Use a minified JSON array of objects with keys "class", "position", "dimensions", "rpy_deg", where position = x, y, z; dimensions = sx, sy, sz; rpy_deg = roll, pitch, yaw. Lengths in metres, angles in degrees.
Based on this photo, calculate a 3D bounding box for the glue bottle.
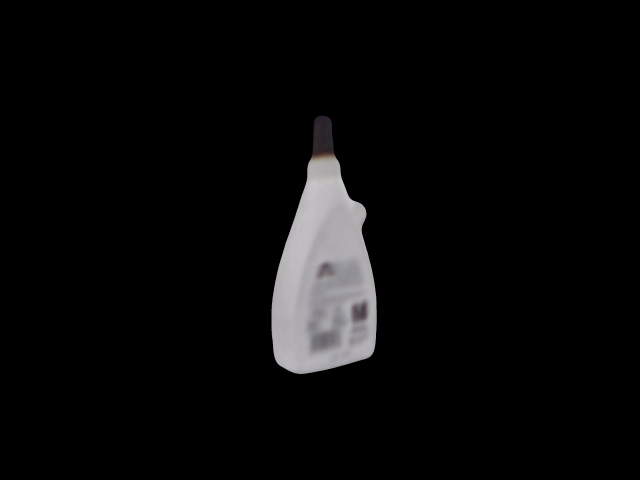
[{"class":"glue bottle","position":[0.004,0.001,0.400],"dimensions":[0.078,0.173,0.037],"rpy_deg":[-5,8,-35]}]
